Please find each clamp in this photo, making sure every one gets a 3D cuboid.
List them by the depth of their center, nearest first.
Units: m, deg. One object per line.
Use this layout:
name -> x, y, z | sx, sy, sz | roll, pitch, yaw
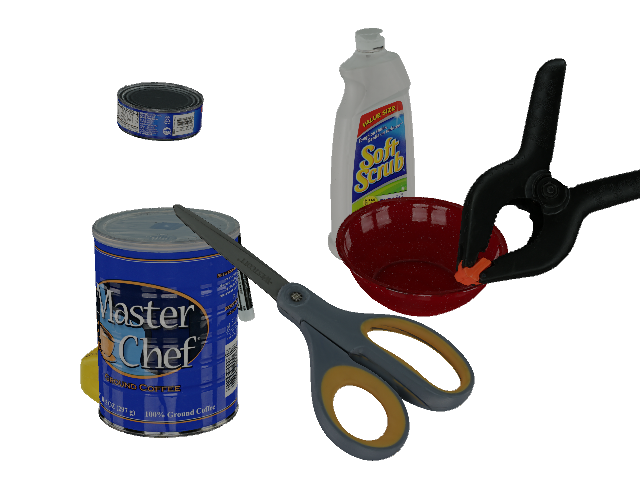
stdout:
clamp -> 0.162, -0.029, 0.726 | 0.120, 0.171, 0.039 | 34, -10, 7

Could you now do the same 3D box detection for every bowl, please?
bowl -> 0.094, 0.023, 1.015 | 0.162, 0.055, 0.162 | 1, 35, -1

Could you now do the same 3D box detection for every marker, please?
marker -> -0.092, 0.037, 1.210 | 0.020, 0.121, 0.020 | -6, 30, 3

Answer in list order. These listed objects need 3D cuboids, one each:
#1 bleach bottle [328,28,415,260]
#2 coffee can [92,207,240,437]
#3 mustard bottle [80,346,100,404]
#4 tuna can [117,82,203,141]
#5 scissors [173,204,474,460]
bleach bottle -> 0.052, -0.106, 1.180 | 0.102, 0.251, 0.068 | -10, 24, -11
coffee can -> -0.109, 0.055, 0.764 | 0.103, 0.140, 0.103 | 1, 15, 0
mustard bottle -> -0.140, 0.102, 1.019 | 0.096, 0.058, 0.191 | 10, 20, 18
tuna can -> -0.161, -0.129, 1.069 | 0.086, 0.034, 0.086 | 5, 26, -3
scissors -> -0.016, 0.050, 0.581 | 0.202, 0.096, 0.016 | 24, -38, 12
